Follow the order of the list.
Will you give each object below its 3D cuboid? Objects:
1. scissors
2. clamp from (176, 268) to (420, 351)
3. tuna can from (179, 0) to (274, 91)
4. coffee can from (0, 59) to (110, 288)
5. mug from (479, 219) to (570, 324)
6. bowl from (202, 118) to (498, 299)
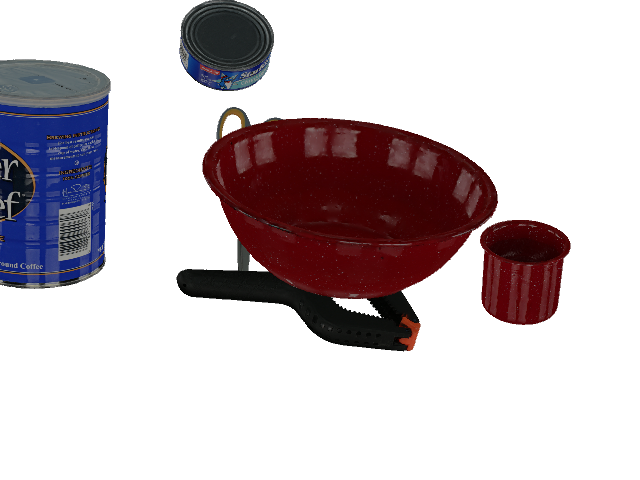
[{"bbox_3d":[-0.066,-0.056,1.205,0.096,0.202,0.016,-11,-8,-13],"label":"scissors"},{"bbox_3d":[-0.011,0.040,0.948,0.210,0.036,0.164,35,53,22],"label":"clamp"},{"bbox_3d":[-0.087,-0.180,0.987,0.086,0.086,0.034,0,-32,-12],"label":"tuna can"},{"bbox_3d":[-0.205,-0.050,0.770,0.103,0.140,0.103,5,22,-2],"label":"coffee can"},{"bbox_3d":[0.211,0.029,1.139,0.093,0.081,0.117,-6,31,-8],"label":"mug"},{"bbox_3d":[0.014,-0.013,0.593,0.162,0.055,0.162,6,27,-3],"label":"bowl"}]
